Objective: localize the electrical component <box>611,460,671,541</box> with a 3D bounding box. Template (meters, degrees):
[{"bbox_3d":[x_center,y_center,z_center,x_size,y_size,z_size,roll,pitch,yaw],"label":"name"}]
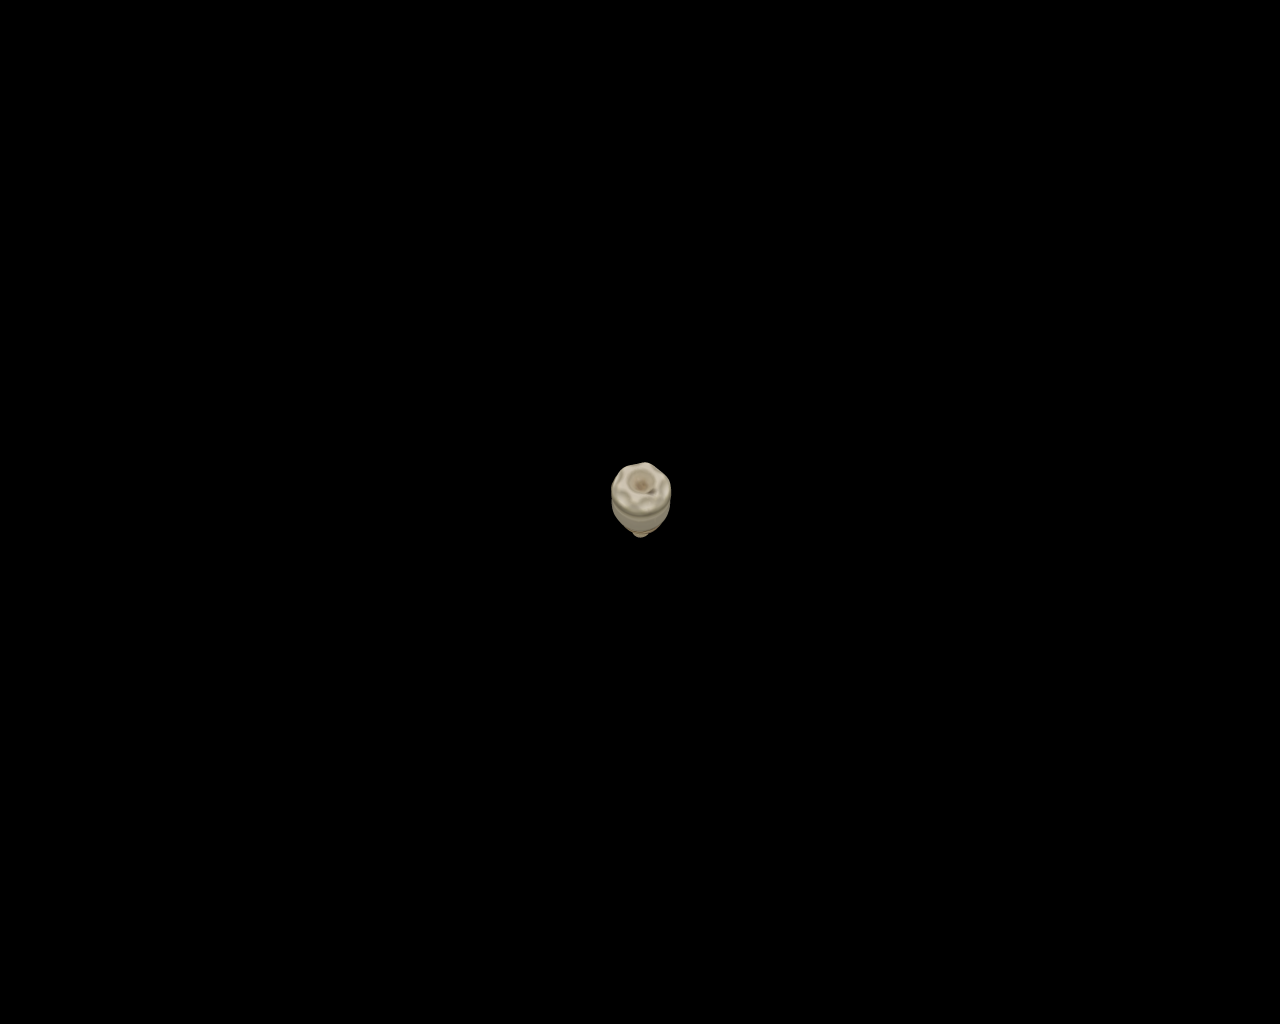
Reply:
[{"bbox_3d":[0.001,-0.003,0.650,0.035,0.035,0.061,0,-32,0],"label":"electrical component"}]
